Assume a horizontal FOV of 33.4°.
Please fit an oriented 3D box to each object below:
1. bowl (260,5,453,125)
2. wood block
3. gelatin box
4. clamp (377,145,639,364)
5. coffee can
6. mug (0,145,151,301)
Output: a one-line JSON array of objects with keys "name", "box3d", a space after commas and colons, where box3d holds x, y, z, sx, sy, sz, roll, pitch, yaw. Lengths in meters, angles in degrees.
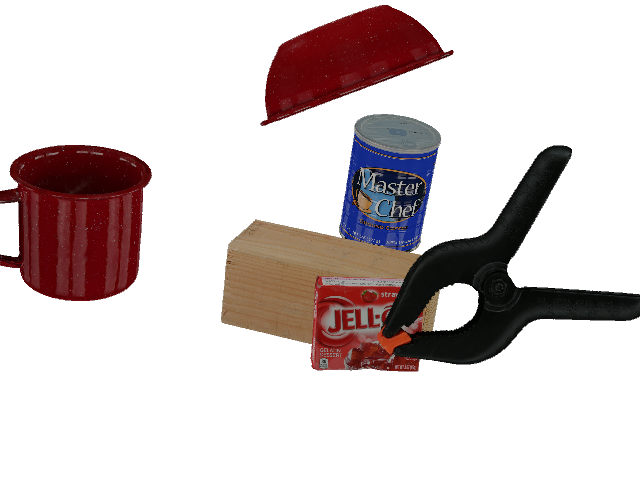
[{"name": "bowl", "box3d": [0.019, -0.143, 0.839, 0.162, 0.055, 0.162, -21, 7, 2]}, {"name": "wood block", "box3d": [0.012, 0.052, 1.090, 0.206, 0.091, 0.090, 13, 22, 13]}, {"name": "gelatin box", "box3d": [0.038, 0.069, 0.874, 0.089, 0.073, 0.030, 2, 14, -4]}, {"name": "clamp", "box3d": [0.121, 0.034, 0.677, 0.171, 0.120, 0.039, -37, -6, 4]}, {"name": "coffee can", "box3d": [0.082, -0.068, 1.283, 0.102, 0.140, 0.103, 6, 28, -4]}, {"name": "mug", "box3d": [-0.175, -0.010, 0.724, 0.117, 0.081, 0.093, -7, 28, -28]}]
